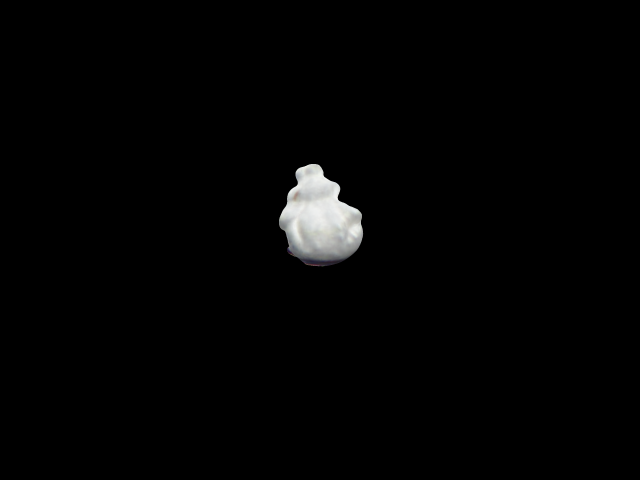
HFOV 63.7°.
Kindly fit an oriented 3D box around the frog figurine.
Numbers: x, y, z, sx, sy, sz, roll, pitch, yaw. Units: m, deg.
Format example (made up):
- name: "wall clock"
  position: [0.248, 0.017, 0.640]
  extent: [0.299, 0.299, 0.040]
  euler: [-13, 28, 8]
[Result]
- name: "frog figurine"
  position: [0.003, -0.043, 0.850]
  extent: [0.137, 0.157, 0.124]
  euler: [3, 17, 11]
